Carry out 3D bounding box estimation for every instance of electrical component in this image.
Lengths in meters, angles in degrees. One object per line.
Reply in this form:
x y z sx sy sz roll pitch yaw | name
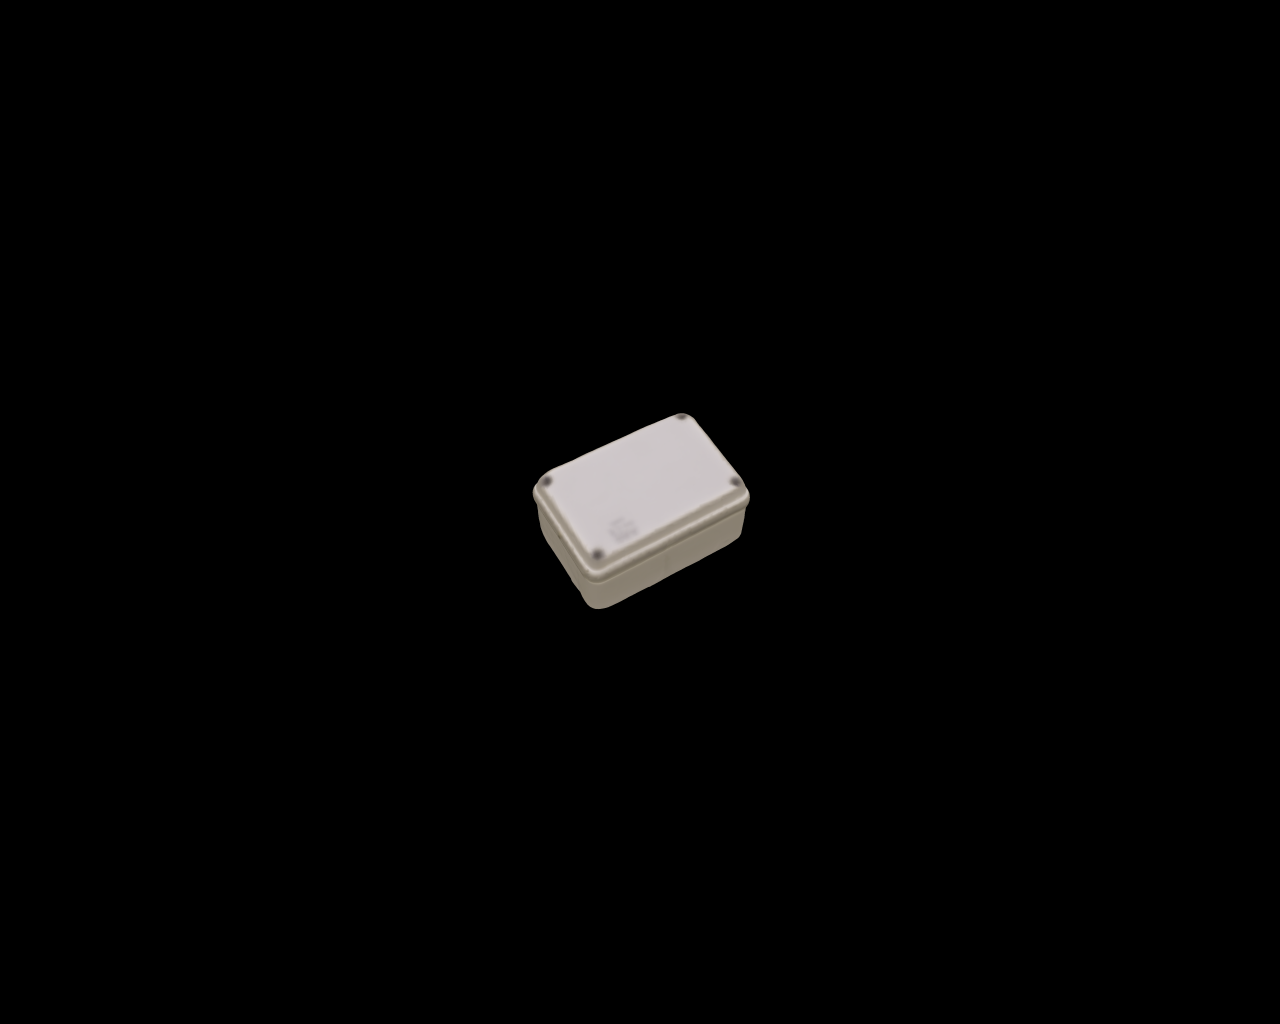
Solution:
0.001 -0.003 0.650 0.113 0.078 0.057 -26 -30 -16 | electrical component
